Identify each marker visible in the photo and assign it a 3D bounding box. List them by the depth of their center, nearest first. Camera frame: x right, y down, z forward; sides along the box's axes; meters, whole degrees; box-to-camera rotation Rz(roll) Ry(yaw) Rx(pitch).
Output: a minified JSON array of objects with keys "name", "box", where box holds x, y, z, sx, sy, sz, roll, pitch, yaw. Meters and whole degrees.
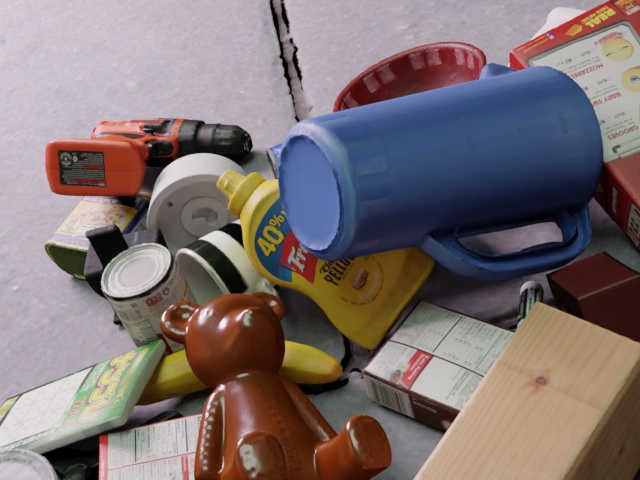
[{"name":"marker","box":[0.161,0.061,0.819,0.020,0.020,0.121,-8,16,16]}]

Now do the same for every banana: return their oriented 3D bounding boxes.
[{"name":"banana","box":[-0.078,0.114,0.901,0.198,0.037,0.069,-13,38,5]}]

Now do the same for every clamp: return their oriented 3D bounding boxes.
[{"name":"clamp","box":[-0.185,0.205,0.851,0.171,0.039,0.120,-18,35,1]}]

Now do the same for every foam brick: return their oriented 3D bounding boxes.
[{"name":"foam brick","box":[0.214,0.049,0.811,0.051,0.053,0.078,-22,13,-1]}]

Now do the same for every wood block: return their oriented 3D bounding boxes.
[{"name":"wood block","box":[0.133,0.156,0.694,0.091,0.090,0.206,24,69,41]}]

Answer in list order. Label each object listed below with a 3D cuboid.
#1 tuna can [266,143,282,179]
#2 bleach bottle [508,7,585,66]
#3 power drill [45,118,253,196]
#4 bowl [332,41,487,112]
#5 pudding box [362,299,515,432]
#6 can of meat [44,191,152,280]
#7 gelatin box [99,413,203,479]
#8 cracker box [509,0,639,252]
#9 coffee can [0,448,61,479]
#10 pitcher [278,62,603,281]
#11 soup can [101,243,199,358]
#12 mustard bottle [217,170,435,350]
[{"name":"tuna can","box":[-0.021,-0.054,1.023,0.033,0.086,0.086,-22,40,-4]},{"name":"bleach bottle","box":[0.191,-0.122,1.023,0.250,0.068,0.103,-44,42,-20]},{"name":"power drill","box":[-0.180,-0.089,1.101,0.185,0.057,0.187,1,13,16]},{"name":"bowl","box":[0.096,-0.134,1.071,0.162,0.055,0.162,-18,32,12]},{"name":"pudding box","box":[0.103,0.101,0.835,0.114,0.039,0.090,19,52,35]},{"name":"can of meat","box":[-0.215,-0.004,1.078,0.102,0.057,0.083,9,51,32]},{"name":"gelatin box","box":[-0.124,0.177,0.818,0.089,0.030,0.073,-11,41,-1]},{"name":"cracker box","box":[0.287,-0.110,0.916,0.164,0.072,0.214,-28,60,-6]},{"name":"coffee can","box":[-0.202,0.229,0.751,0.103,0.140,0.103,-13,41,11]},{"name":"pitcher","box":[0.098,-0.049,0.839,0.242,0.145,0.149,-13,25,-29]},{"name":"soup can","box":[-0.142,0.061,0.938,0.068,0.102,0.068,-13,41,11]},{"name":"mustard bottle","box":[-0.006,0.001,0.896,0.192,0.058,0.096,35,99,9]}]
